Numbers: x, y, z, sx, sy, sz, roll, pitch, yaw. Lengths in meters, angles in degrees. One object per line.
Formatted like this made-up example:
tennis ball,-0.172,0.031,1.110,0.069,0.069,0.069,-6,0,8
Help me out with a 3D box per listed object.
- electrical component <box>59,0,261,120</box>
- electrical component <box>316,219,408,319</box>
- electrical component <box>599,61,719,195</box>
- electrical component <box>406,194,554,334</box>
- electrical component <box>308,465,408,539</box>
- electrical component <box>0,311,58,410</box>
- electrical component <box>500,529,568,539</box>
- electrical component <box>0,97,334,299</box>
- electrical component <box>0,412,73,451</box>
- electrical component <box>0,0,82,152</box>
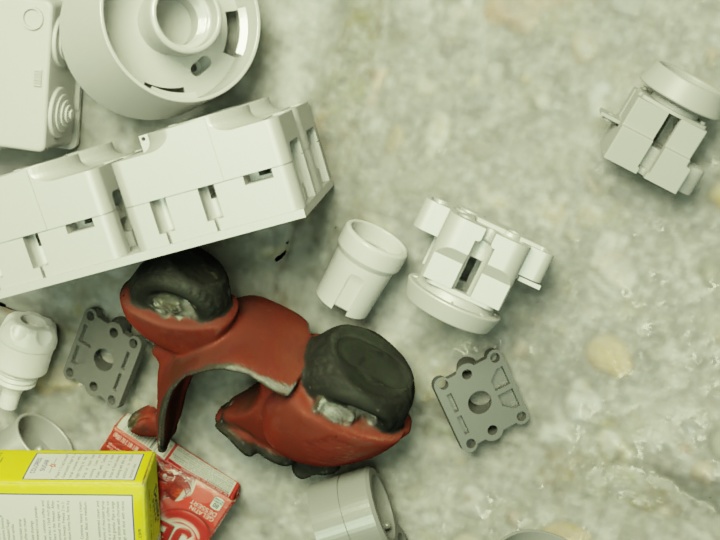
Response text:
electrical component,-0.107,-0.133,0.585,0.099,0.064,0.099,-2,94,-31
electrical component,0.000,0.000,0.624,0.040,0.040,0.046,29,110,-1
electrical component,0.165,-0.080,0.584,0.066,0.048,0.055,27,112,-1
electrical component,0.061,0.000,0.608,0.078,0.058,0.057,25,102,0
electrical component,-0.005,0.190,0.657,0.074,0.052,0.138,-19,108,9
electrical component,-0.210,0.058,0.663,0.035,0.035,0.061,22,107,1
electrical component,0.108,0.210,0.635,0.099,0.099,0.064,31,111,-2
electrical component,-0.118,-0.044,0.592,0.186,0.105,0.060,-14,101,9
electrical component,-0.235,0.119,0.672,0.079,0.043,0.077,42,104,-15
electrical component,-0.209,-0.116,0.614,0.100,0.048,0.099,8,103,5
